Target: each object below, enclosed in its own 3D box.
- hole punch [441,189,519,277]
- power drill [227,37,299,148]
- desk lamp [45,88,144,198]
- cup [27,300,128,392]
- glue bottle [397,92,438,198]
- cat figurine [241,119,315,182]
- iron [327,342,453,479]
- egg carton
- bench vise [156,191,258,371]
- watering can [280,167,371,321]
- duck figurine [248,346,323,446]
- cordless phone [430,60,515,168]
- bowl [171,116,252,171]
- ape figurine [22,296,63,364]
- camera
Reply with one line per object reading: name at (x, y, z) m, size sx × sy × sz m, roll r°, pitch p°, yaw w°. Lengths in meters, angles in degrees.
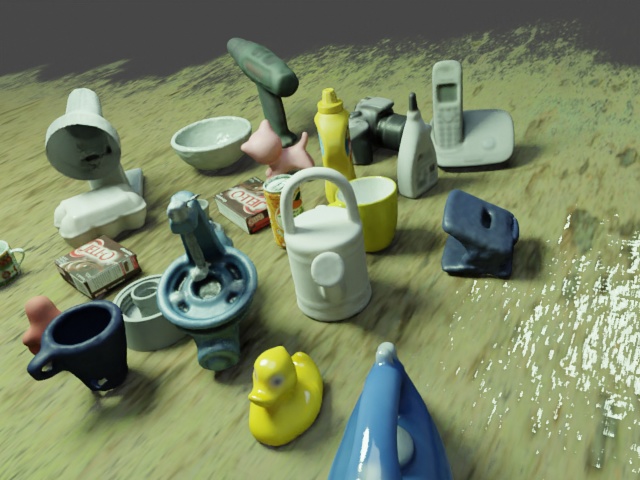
hole punch at (0.218, -0.014, 0.778) m, size 0.101 × 0.091 × 0.109 m, roll 3°, pitch 35°, yaw 19°
power drill at (-0.117, -0.308, 1.207) m, size 0.076 × 0.209 × 0.228 m, roll -28°, pitch 37°, yaw -25°
desk lamp at (-0.411, -0.158, 1.053) m, size 0.118 × 0.214 × 0.203 m, roll -15°, pitch 33°, yaw -7°
cup at (-0.273, 0.141, 0.670) m, size 0.091 × 0.095 × 0.118 m, roll 14°, pitch 40°, yaw 32°
glue bottle at (0.158, -0.159, 0.939) m, size 0.078 × 0.173 × 0.037 m, roll -33°, pitch 39°, yaw -31°
cat figurine at (-0.078, -0.167, 1.065) m, size 0.128 × 0.118 × 0.067 m, roll -10°, pitch 33°, yaw 0°
iron at (0.055, 0.173, 0.490) m, size 0.118 × 0.142 × 0.258 m, roll -3°, pitch 34°, yaw 11°
egg carton at (-0.384, -0.044, 1.004) m, size 0.150 × 0.069 × 0.107 m, roll -27°, pitch 37°, yaw -24°
bench vise at (-0.152, 0.023, 0.701) m, size 0.122 × 0.220 × 0.206 m, roll -21°, pitch 34°, yaw -16°
watering can at (0.009, 0.002, 0.715) m, size 0.101 × 0.194 × 0.172 m, roll -21°, pitch 35°, yaw -17°
duck figurine at (-0.041, 0.150, 0.603) m, size 0.077 × 0.086 × 0.105 m, roll 9°, pitch 37°, yaw 27°
cordless phone at (0.261, -0.220, 0.995) m, size 0.147 × 0.185 × 0.094 m, roll -4°, pitch 33°, yaw 10°
bowl at (-0.215, -0.189, 1.176) m, size 0.167 × 0.075 × 0.167 m, roll -7°, pitch 33°, yaw 5°
ape figurine at (-0.347, 0.110, 0.739) m, size 0.078 × 0.092 × 0.076 m, roll -21°, pitch 35°, yaw -16°
camera at (0.119, -0.213, 1.099) m, size 0.136 × 0.101 × 0.143 m, roll 21°, pitch 44°, yaw 38°
